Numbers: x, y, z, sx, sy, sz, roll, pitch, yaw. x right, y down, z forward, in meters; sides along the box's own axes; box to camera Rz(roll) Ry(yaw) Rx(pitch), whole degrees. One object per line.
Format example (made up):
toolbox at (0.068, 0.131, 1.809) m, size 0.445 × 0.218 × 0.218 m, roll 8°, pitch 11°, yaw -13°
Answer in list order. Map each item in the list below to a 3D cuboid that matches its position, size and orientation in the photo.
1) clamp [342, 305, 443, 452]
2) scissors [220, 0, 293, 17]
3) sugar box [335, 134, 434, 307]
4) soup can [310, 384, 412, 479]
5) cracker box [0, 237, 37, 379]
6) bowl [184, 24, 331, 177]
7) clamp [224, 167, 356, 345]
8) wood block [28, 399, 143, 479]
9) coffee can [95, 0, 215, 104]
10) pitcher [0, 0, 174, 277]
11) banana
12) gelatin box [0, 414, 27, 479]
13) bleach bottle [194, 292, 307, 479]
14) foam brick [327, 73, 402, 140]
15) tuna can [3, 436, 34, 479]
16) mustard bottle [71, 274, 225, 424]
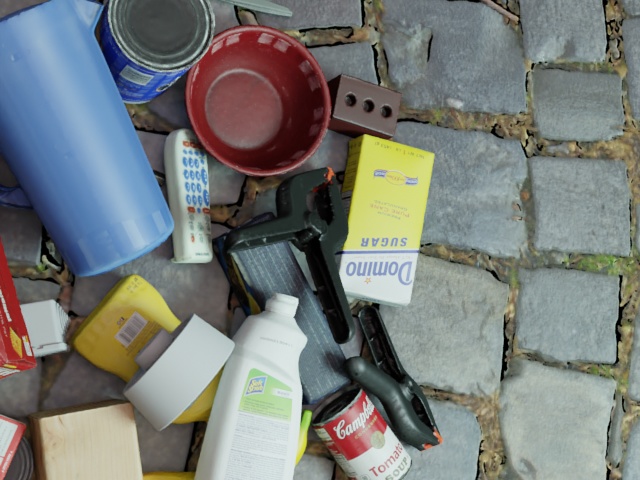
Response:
clamp at (0.077, 0.163, 1.147) m, size 0.171 × 0.039 × 0.120 m, roll 58°, pitch 29°, yaw -8°
scissors at (-0.128, -0.289, 1.151) m, size 0.201 × 0.016 × 0.096 m, roll -4°, pitch 86°, yaw -22°
sugar box at (0.066, -0.020, 1.185) m, size 0.093 × 0.048 × 0.176 m, roll 12°, pitch 79°, yaw -20°
soup can at (0.044, 0.215, 1.141) m, size 0.068 × 0.069 × 0.102 m, roll -38°, pitch 100°, yaw -21°
cracker box at (-0.378, 0.067, 0.930) m, size 0.214 × 0.072 × 0.164 m, roll -20°, pitch 80°, yaw 4°
bowl at (-0.072, -0.144, 1.137) m, size 0.161 × 0.055 × 0.162 m, roll 2°, pitch 84°, yaw -22°
clamp at (-0.007, 0.001, 1.100) m, size 0.164 × 0.036 × 0.209 m, roll 46°, pitch 34°, yaw -15°
wood block at (-0.218, 0.263, 1.021) m, size 0.090 × 0.090 × 0.206 m, roll -7°, pitch 87°, yaw -22°
coffee can at (-0.172, -0.200, 1.056) m, size 0.102 × 0.140 × 0.103 m, roll 2°, pitch 84°, yaw -22°
pitcher at (-0.241, -0.089, 0.981) m, size 0.144 × 0.149 × 0.243 m, roll -36°, pitch 108°, yaw -41°
banana at (-0.092, 0.238, 1.100) m, size 0.197 × 0.037 × 0.069 m, roll -20°, pitch 99°, yaw -21°
gelatin box at (-0.326, 0.188, 0.980) m, size 0.089 × 0.030 × 0.073 m, roll 25°, pitch 78°, yaw -16°
bleach bottle at (-0.058, 0.178, 1.056) m, size 0.102 × 0.068 × 0.251 m, roll 17°, pitch 84°, yaw -27°
foam brick at (0.044, -0.144, 1.185) m, size 0.078 × 0.051 × 0.053 m, roll 15°, pitch 80°, yaw -20°
tuna can at (-0.318, 0.214, 1.016) m, size 0.086 × 0.034 × 0.086 m, roll 2°, pitch 84°, yaw -21°
mustard bottle at (-0.150, 0.128, 1.078) m, size 0.191 × 0.058 × 0.096 m, roll 42°, pitch 73°, yaw -13°
